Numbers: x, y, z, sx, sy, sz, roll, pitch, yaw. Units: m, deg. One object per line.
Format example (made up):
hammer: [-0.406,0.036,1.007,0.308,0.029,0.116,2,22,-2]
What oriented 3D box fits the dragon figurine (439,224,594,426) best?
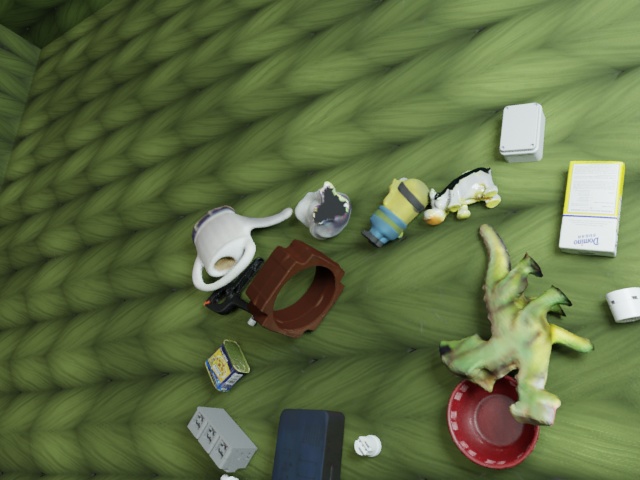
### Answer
dragon figurine: [0.320,0.153,0.940,0.242,0.120,0.419,-35,37,7]

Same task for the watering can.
watering can: [-0.234,-0.013,1.424,0.346,0.102,0.228,-43,50,7]

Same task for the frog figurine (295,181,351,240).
frog figurine: [0.004,-0.066,1.302,0.157,0.122,0.139,147,125,-65]
